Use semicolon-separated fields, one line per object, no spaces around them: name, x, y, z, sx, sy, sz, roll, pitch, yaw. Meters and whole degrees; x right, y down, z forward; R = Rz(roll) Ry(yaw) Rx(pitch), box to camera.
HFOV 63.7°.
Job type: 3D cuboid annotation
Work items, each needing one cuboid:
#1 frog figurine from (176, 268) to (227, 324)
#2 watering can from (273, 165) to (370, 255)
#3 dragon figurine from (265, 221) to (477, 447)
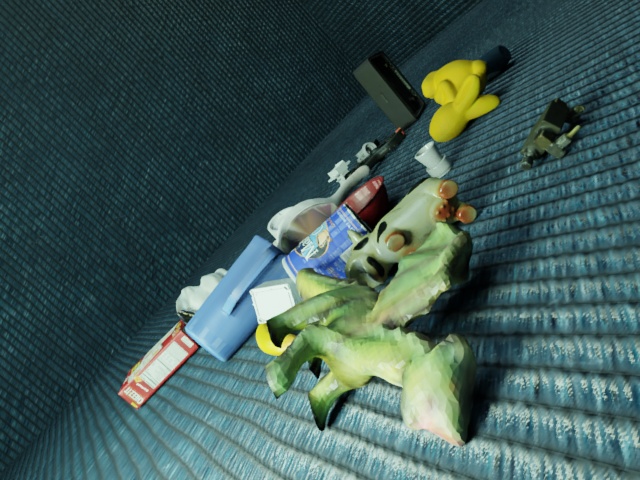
frog figurine;-0.295;0.150;1.344;0.137;0.163;0.120;13;-37;-1
watering can;0.004;-0.060;1.189;0.349;0.103;0.225;-42;13;-4
dragon figurine;0.064;0.066;0.566;0.241;0.120;0.418;-33;22;11
